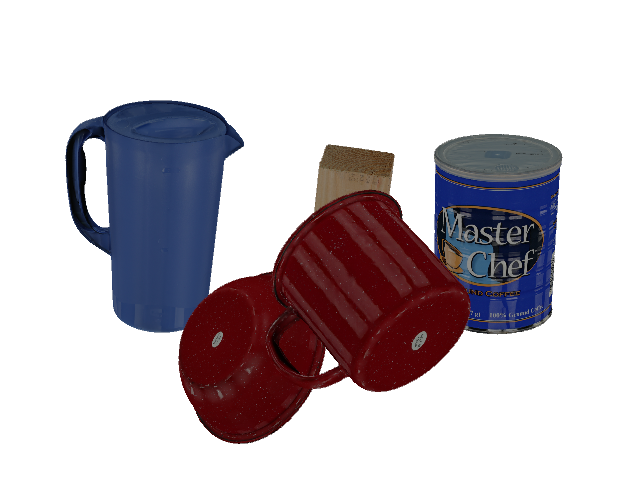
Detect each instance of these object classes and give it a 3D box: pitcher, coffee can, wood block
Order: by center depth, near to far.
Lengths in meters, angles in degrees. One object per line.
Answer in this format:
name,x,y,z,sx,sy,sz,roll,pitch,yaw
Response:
coffee can,0.146,-0.007,0.892,0.103,0.140,0.103,-2,23,1
pitcher,-0.185,-0.026,1.179,0.149,0.243,0.144,26,31,35
wood block,0.036,-0.008,1.368,0.090,0.206,0.090,8,25,4

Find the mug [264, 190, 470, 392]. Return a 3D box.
mug,0.022,0.039,0.611,0.117,0.082,0.093,-36,-35,-6

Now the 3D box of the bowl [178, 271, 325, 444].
bowl,-0.073,0.094,0.939,0.162,0.162,0.055,0,-22,42
